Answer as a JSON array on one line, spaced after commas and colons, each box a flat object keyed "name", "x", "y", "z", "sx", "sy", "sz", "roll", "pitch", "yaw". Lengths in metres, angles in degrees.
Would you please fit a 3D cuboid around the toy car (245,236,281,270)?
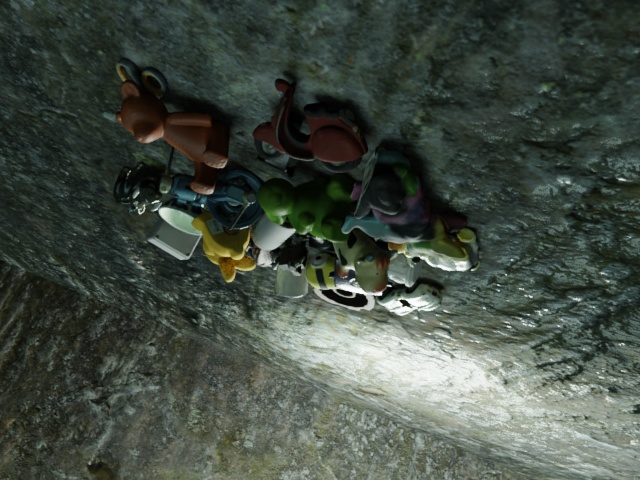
[{"name": "toy car", "x": -0.145, "y": 0.038, "z": 1.348, "sx": 0.089, "sy": 0.053, "sz": 0.202, "roll": 26, "pitch": 170, "yaw": -1}]

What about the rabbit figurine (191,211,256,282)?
[{"name": "rabbit figurine", "x": -0.216, "y": 0.010, "z": 1.245, "sx": 0.162, "sy": 0.122, "sz": 0.173, "roll": 56, "pitch": 149, "yaw": 3}]

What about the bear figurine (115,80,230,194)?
[{"name": "bear figurine", "x": -0.258, "y": -0.180, "z": 0.924, "sx": 0.196, "sy": 0.132, "sz": 0.120, "roll": 17, "pitch": 141, "yaw": -23}]

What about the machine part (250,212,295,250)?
[{"name": "machine part", "x": -0.093, "y": -0.034, "z": 1.160, "sx": 0.079, "sy": 0.079, "sz": 0.243, "roll": 28, "pitch": 156, "yaw": -13}]

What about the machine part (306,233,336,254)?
[{"name": "machine part", "x": -0.002, "y": -0.004, "z": 1.189, "sx": 0.084, "sy": 0.039, "sz": 0.138, "roll": 18, "pitch": 166, "yaw": 30}]

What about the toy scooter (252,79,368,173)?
[{"name": "toy scooter", "x": -0.016, "y": -0.175, "z": 0.812, "sx": 0.184, "sy": 0.075, "sz": 0.135, "roll": 9, "pitch": 133, "yaw": 10}]

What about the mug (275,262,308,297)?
[{"name": "mug", "x": -0.062, "y": 0.077, "z": 1.347, "sx": 0.081, "sy": 0.109, "sz": 0.107, "roll": 15, "pitch": 112, "yaw": 30}]

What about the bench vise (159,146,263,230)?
[{"name": "bench vise", "x": -0.194, "y": -0.093, "z": 1.051, "sx": 0.223, "sy": 0.129, "sz": 0.241, "roll": 26, "pitch": 174, "yaw": -26}]

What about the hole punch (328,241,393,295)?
[{"name": "hole punch", "x": 0.086, "y": 0.066, "z": 1.133, "sx": 0.142, "sy": 0.092, "sz": 0.115, "roll": 8, "pitch": 117, "yaw": 7}]

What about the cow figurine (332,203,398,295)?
[{"name": "cow figurine", "x": 0.076, "y": 0.015, "z": 1.011, "sx": 0.085, "sy": 0.195, "sz": 0.127, "roll": -7, "pitch": 147, "yaw": -25}]

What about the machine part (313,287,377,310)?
[{"name": "machine part", "x": 0.066, "y": 0.116, "z": 1.362, "sx": 0.179, "sy": 0.056, "sz": 0.179, "roll": 17, "pitch": 154, "yaw": 9}]

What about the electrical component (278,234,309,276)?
[{"name": "electrical component", "x": -0.059, "y": 0.033, "z": 1.252, "sx": 0.078, "sy": 0.102, "sz": 0.045, "roll": 0, "pitch": 144, "yaw": 23}]

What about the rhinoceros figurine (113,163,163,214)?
[{"name": "rhinoceros figurine", "x": -0.419, "y": -0.114, "z": 1.231, "sx": 0.191, "sy": 0.112, "sz": 0.073, "roll": 7, "pitch": 150, "yaw": 47}]

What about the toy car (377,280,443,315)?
[{"name": "toy car", "x": 0.212, "y": 0.142, "z": 1.290, "sx": 0.073, "sy": 0.056, "sz": 0.202, "roll": 31, "pitch": 154, "yaw": -18}]

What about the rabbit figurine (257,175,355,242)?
[{"name": "rabbit figurine", "x": -0.040, "y": -0.074, "z": 0.974, "sx": 0.170, "sy": 0.121, "sz": 0.159, "roll": 16, "pitch": 177, "yaw": -32}]

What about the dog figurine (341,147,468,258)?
[{"name": "dog figurine", "x": 0.159, "y": -0.046, "z": 0.893, "sx": 0.219, "sy": 0.108, "sz": 0.191, "roll": 18, "pitch": 146, "yaw": -10}]

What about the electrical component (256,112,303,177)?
[{"name": "electrical component", "x": -0.059, "y": -0.163, "z": 0.906, "sx": 0.075, "sy": 0.048, "sz": 0.119, "roll": 25, "pitch": 157, "yaw": -9}]

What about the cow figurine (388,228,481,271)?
[{"name": "cow figurine", "x": 0.219, "y": 0.020, "z": 1.029, "sx": 0.168, "sy": 0.068, "sz": 0.098, "roll": 7, "pitch": 157, "yaw": 32}]

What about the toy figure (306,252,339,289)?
[{"name": "toy figure", "x": 0.056, "y": 0.079, "z": 1.239, "sx": 0.180, "sy": 0.089, "sz": 0.082, "roll": 10, "pitch": -177, "yaw": 10}]
